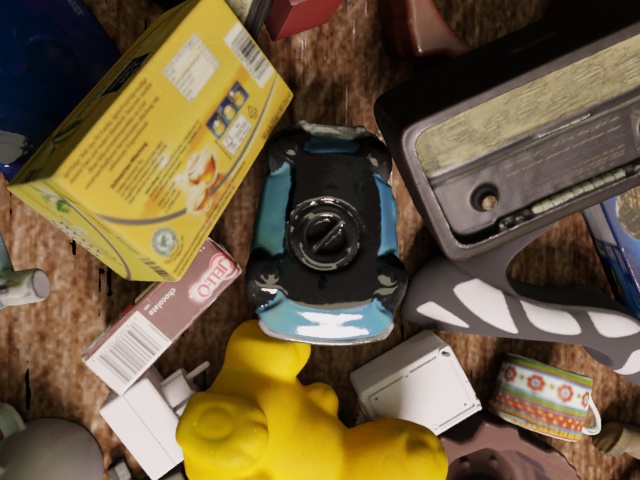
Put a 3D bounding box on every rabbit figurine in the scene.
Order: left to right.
[{"bbox_3d":[-0.002,0.158,0.377,0.173,0.122,0.162,9,114,9],"label":"rabbit figurine"}]

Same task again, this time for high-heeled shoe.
[{"bbox_3d":[0.189,0.086,0.467,0.145,0.086,0.248,-39,109,12],"label":"high-heeled shoe"}]

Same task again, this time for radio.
[{"bbox_3d":[0.167,-0.084,0.389,0.230,0.073,0.131,-23,126,5],"label":"radio"}]

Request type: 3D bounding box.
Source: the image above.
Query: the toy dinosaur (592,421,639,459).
[{"bbox_3d":[0.426,0.170,0.505,0.471,0.105,0.198,-38,106,-1],"label":"toy dinosaur"}]

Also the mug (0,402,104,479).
[{"bbox_3d":[-0.197,0.164,0.356,0.081,0.107,0.109,-20,97,-13],"label":"mug"}]

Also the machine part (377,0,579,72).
[{"bbox_3d":[0.143,-0.227,0.412,0.201,0.087,0.200,-14,111,-5],"label":"machine part"}]

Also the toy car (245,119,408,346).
[{"bbox_3d":[-0.001,-0.001,0.400,0.109,0.103,0.161,2,75,-9],"label":"toy car"}]

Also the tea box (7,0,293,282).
[{"bbox_3d":[-0.099,-0.067,0.351,0.098,0.068,0.169,50,55,-35],"label":"tea box"}]

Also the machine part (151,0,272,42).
[{"bbox_3d":[-0.103,-0.182,0.385,0.139,0.084,0.039,21,58,-9],"label":"machine part"}]

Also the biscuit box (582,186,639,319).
[{"bbox_3d":[0.291,0.012,0.476,0.063,0.059,0.202,-24,93,9],"label":"biscuit box"}]

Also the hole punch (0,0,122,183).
[{"bbox_3d":[-0.190,-0.106,0.365,0.116,0.092,0.142,-33,94,-14],"label":"hole punch"}]

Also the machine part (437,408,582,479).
[{"bbox_3d":[0.133,0.233,0.459,0.179,0.056,0.179,0,92,-12],"label":"machine part"}]

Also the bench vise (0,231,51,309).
[{"bbox_3d":[-0.285,0.022,0.317,0.241,0.129,0.223,-9,101,5],"label":"bench vise"}]

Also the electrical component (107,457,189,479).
[{"bbox_3d":[-0.124,0.204,0.416,0.063,0.021,0.094,-25,95,-12],"label":"electrical component"}]
